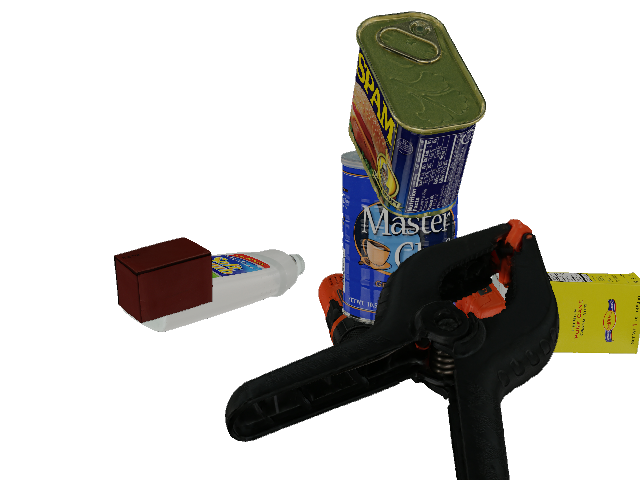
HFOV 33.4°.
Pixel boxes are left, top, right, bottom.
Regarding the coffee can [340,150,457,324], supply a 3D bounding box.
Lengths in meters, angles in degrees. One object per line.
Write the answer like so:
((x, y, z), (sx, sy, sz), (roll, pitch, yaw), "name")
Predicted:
((0.069, -0.006, 0.935), (0.103, 0.140, 0.103), (0, 12, 0), "coffee can")

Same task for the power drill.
((0.100, 0.084, 1.137), (0.187, 0.057, 0.184), (-5, 28, -10), "power drill")

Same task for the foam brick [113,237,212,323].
((-0.146, 0.035, 0.998), (0.078, 0.051, 0.053), (-16, 26, -30), "foam brick")

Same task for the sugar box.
((0.292, 0.086, 1.275), (0.176, 0.093, 0.048), (0, 18, -4), "sugar box")

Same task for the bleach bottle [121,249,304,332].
((-0.126, 0.051, 1.366), (0.250, 0.068, 0.103), (-13, 28, -43), "bleach bottle")

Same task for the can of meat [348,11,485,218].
((0.055, -0.076, 0.662), (0.057, 0.102, 0.084), (-11, -37, -13), "can of meat")

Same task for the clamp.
((0.057, 0.054, 0.445), (0.120, 0.039, 0.171), (34, 53, 23), "clamp")
